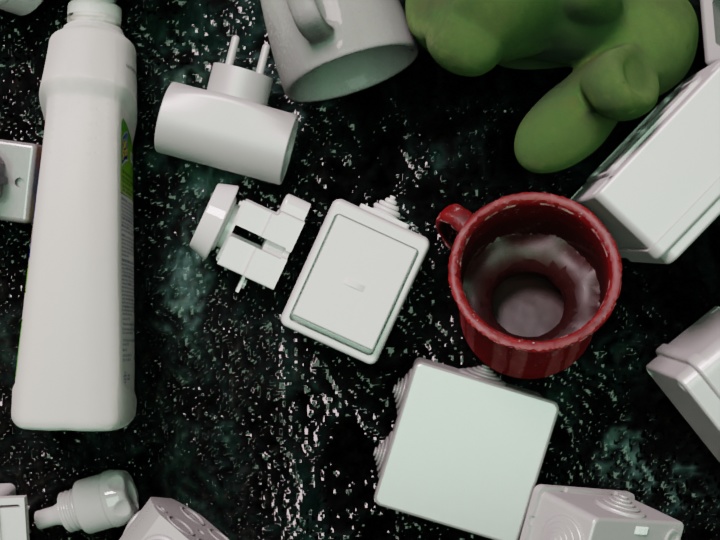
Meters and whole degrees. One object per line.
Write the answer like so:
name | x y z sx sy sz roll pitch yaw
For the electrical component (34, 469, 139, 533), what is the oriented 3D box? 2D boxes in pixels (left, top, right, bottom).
electrical component | -0.169 0.145 0.660 0.061 0.035 0.035 -17 93 3

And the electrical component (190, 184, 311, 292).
electrical component | -0.069 -0.021 0.645 0.055 0.048 0.066 25 93 -8

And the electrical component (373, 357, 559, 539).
electrical component | 0.062 0.106 0.649 0.100 0.048 0.099 17 93 -1

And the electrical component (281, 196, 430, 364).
electrical component | 0.000 0.000 0.637 0.062 0.061 0.096 24 93 -1

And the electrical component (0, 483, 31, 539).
electrical component | -0.233 0.194 0.648 0.079 0.063 0.121 -2 93 1

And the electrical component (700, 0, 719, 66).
electrical component | 0.250 -0.144 0.621 0.083 0.076 0.047 -5 90 35

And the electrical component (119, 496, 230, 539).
electrical component | -0.109 0.176 0.639 0.080 0.080 0.051 37 87 -2

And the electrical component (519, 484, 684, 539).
electrical component | 0.137 0.178 0.631 0.100 0.048 0.099 13 94 -37

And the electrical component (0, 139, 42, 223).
electrical component | -0.224 -0.054 0.628 0.066 0.076 0.047 7 93 0

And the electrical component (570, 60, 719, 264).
electrical component | 0.179 -0.060 0.609 0.056 0.109 0.108 44 93 1

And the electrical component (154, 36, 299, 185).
electrical component | -0.074 -0.099 0.641 0.077 0.044 0.079 15 93 0

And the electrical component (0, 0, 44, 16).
electrical component | -0.187 -0.190 0.589 0.138 0.074 0.052 -15 73 38

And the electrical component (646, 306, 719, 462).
electrical component | 0.230 0.083 0.632 0.057 0.078 0.113 -39 92 0
